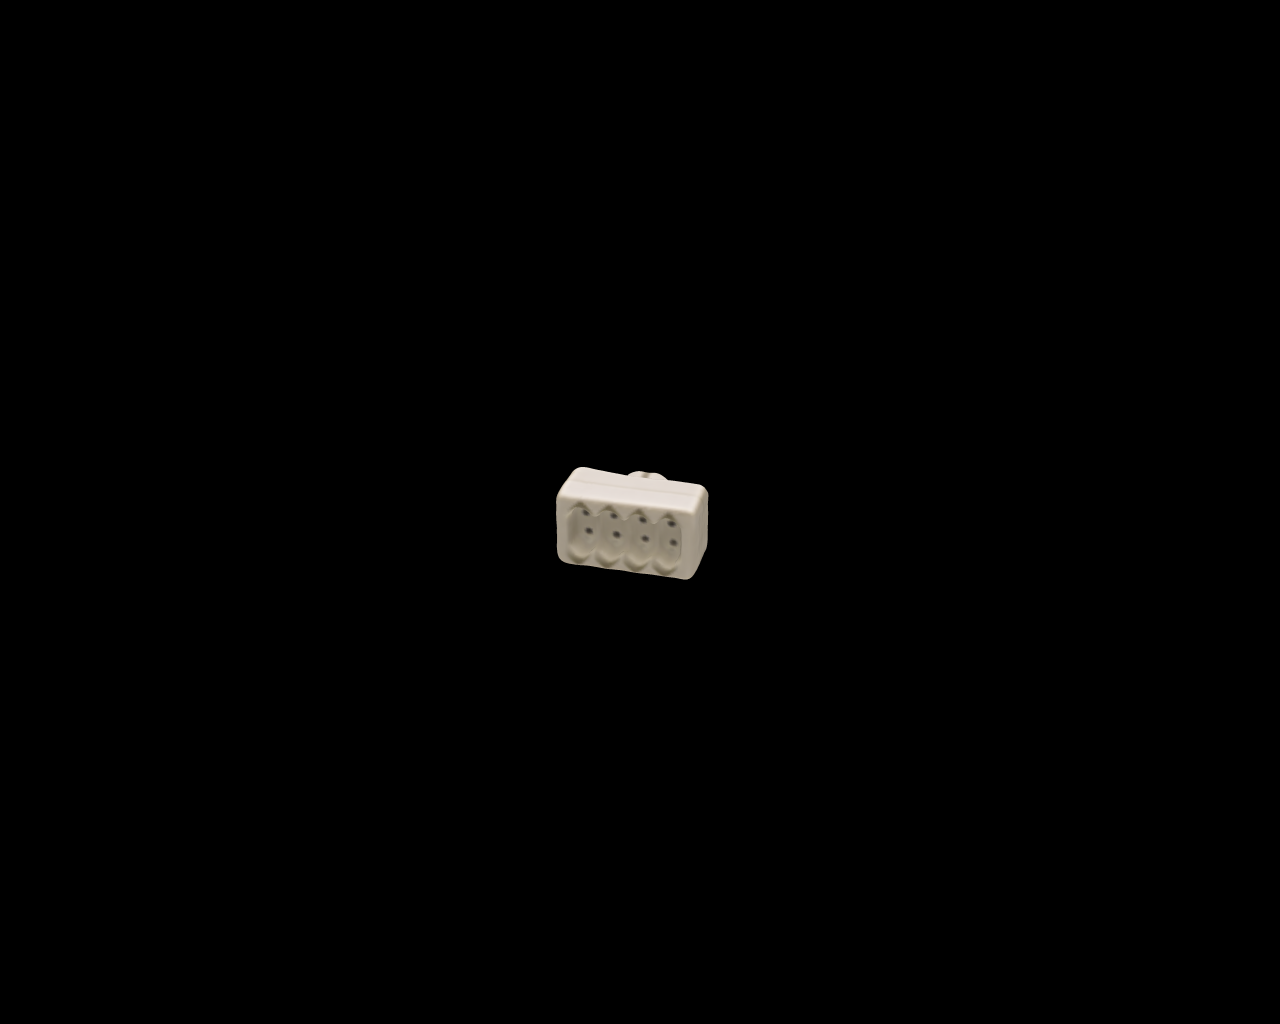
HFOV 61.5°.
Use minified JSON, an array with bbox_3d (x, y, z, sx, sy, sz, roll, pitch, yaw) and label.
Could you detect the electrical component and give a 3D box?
[{"bbox_3d":[0.001,-0.003,0.650,0.083,0.047,0.076,8,32,14],"label":"electrical component"}]
